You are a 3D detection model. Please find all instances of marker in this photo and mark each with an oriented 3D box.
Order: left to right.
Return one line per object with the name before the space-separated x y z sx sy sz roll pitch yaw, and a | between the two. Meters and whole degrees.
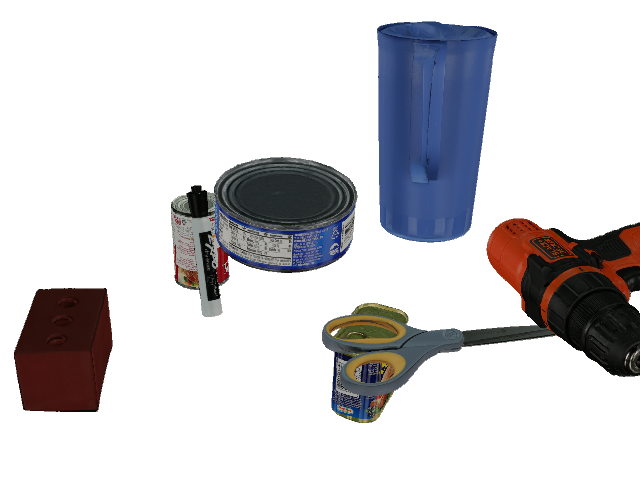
marker | -0.106 0.010 0.977 0.020 0.121 0.020 -6 11 1

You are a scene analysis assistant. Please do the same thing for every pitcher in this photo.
pitcher | 0.124 -0.123 1.214 0.149 0.243 0.145 -11 23 -31

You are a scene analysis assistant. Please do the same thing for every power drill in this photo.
power drill | 0.232 0.024 0.741 0.187 0.057 0.184 -9 28 -15

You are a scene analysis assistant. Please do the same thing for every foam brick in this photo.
foam brick | -0.178 0.076 0.746 0.053 0.051 0.078 0 31 -2

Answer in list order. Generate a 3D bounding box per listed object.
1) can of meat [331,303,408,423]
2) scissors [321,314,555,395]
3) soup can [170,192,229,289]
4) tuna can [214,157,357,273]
can of meat | 0.049 0.126 1.099 0.057 0.084 0.102 13 28 18
scissors | 0.100 0.095 0.879 0.202 0.016 0.096 4 39 5
soup can | -0.147 0.000 1.302 0.068 0.102 0.068 0 26 0
tuna can | -0.021 -0.016 0.645 0.086 0.034 0.086 2 31 -2
